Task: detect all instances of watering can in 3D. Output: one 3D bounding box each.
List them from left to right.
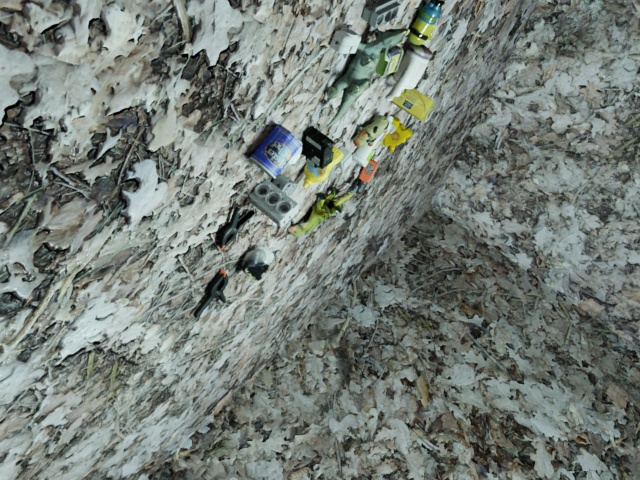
[{"bbox_3d":[0.345,-0.659,2.024,0.220,0.104,0.354,-62,176,31],"label":"watering can"}]

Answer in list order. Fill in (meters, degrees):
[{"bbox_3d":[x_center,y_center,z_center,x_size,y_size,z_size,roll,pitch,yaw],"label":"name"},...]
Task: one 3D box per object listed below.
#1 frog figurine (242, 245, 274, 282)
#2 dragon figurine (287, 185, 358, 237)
[{"bbox_3d":[-0.246,0.073,2.062,0.163,0.122,0.134,-86,-174,-51],"label":"frog figurine"},{"bbox_3d":[0.007,-0.118,2.336,0.416,0.123,0.238,-29,169,-47],"label":"dragon figurine"}]
